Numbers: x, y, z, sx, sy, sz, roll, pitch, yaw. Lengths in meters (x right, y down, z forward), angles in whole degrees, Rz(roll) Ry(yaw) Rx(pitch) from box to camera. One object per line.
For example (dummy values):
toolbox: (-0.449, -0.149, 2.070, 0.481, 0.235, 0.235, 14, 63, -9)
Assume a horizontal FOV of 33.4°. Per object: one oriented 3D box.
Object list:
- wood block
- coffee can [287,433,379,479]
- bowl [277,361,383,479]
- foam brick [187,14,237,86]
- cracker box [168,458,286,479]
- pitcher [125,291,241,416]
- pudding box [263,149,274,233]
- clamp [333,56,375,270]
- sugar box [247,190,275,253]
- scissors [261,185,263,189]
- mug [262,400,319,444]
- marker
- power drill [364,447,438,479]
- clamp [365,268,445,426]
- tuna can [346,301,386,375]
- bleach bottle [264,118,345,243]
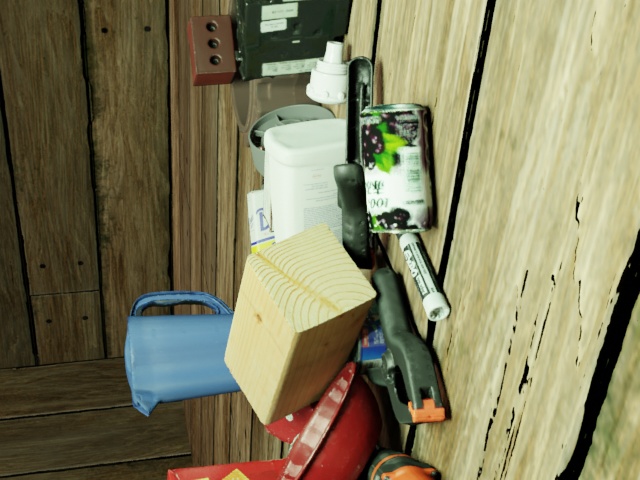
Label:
wood block: (-0.026, 0.088, 1.041, 0.091, 0.090, 0.206, 56, 154, 22)
coffee can: (0.009, 0.275, 1.143, 0.140, 0.102, 0.103, 99, 162, -48)
bowl: (0.014, 0.199, 1.021, 0.162, 0.055, 0.162, -59, 2, 3)
foam brick: (-0.136, -0.239, 1.347, 0.051, 0.053, 0.078, 135, 128, -75)
cracker box: (-0.063, 0.336, 1.234, 0.164, 0.213, 0.072, -110, 21, -50)
pitcher: (-0.165, 0.159, 1.568, 0.145, 0.242, 0.149, -133, 40, -71)
pudding box: (-0.014, -0.065, 1.155, 0.039, 0.090, 0.113, -111, 20, -50)
clamp: (0.034, -0.042, 0.993, 0.164, 0.036, 0.210, -79, -11, -51)
sugar box: (-0.033, 0.026, 1.268, 0.048, 0.093, 0.176, 173, 92, -77)
scissors: (-0.081, 0.023, 1.671, 0.096, 0.016, 0.202, 110, 153, -62)
mug: (-0.024, 0.180, 1.192, 0.093, 0.081, 0.117, 47, 130, 3)
marker: (0.083, 0.020, 0.905, 0.121, 0.020, 0.020, -108, 18, -47)
power drill: (0.077, 0.286, 0.943, 0.184, 0.057, 0.187, -172, 76, -82)
clamp: (0.072, 0.100, 0.945, 0.171, 0.039, 0.120, -134, 36, -69)
tuna can: (0.043, 0.094, 1.081, 0.086, 0.033, 0.086, 175, 90, -78)
bleach bottle: (-0.007, 0.001, 1.119, 0.068, 0.102, 0.251, -129, 35, -51)
